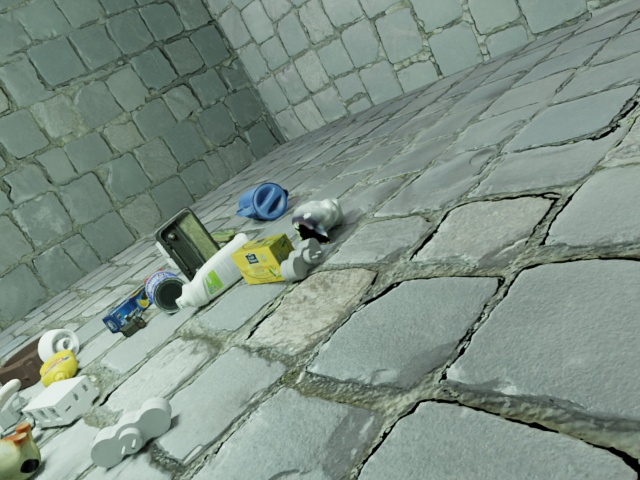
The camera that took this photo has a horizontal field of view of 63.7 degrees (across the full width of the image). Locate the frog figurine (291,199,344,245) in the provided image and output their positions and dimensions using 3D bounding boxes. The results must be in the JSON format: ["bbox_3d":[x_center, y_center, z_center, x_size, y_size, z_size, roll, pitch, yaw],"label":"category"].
[{"bbox_3d":[0.004,-0.068,1.350,0.135,0.122,0.163,-41,13,54],"label":"frog figurine"}]

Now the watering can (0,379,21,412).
[{"bbox_3d":[-0.616,0.406,0.844,0.349,0.225,0.103,-32,-2,-10],"label":"watering can"}]

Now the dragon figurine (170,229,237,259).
[{"bbox_3d":[-0.419,-0.007,1.857,0.243,0.120,0.416,2,20,-18],"label":"dragon figurine"}]
